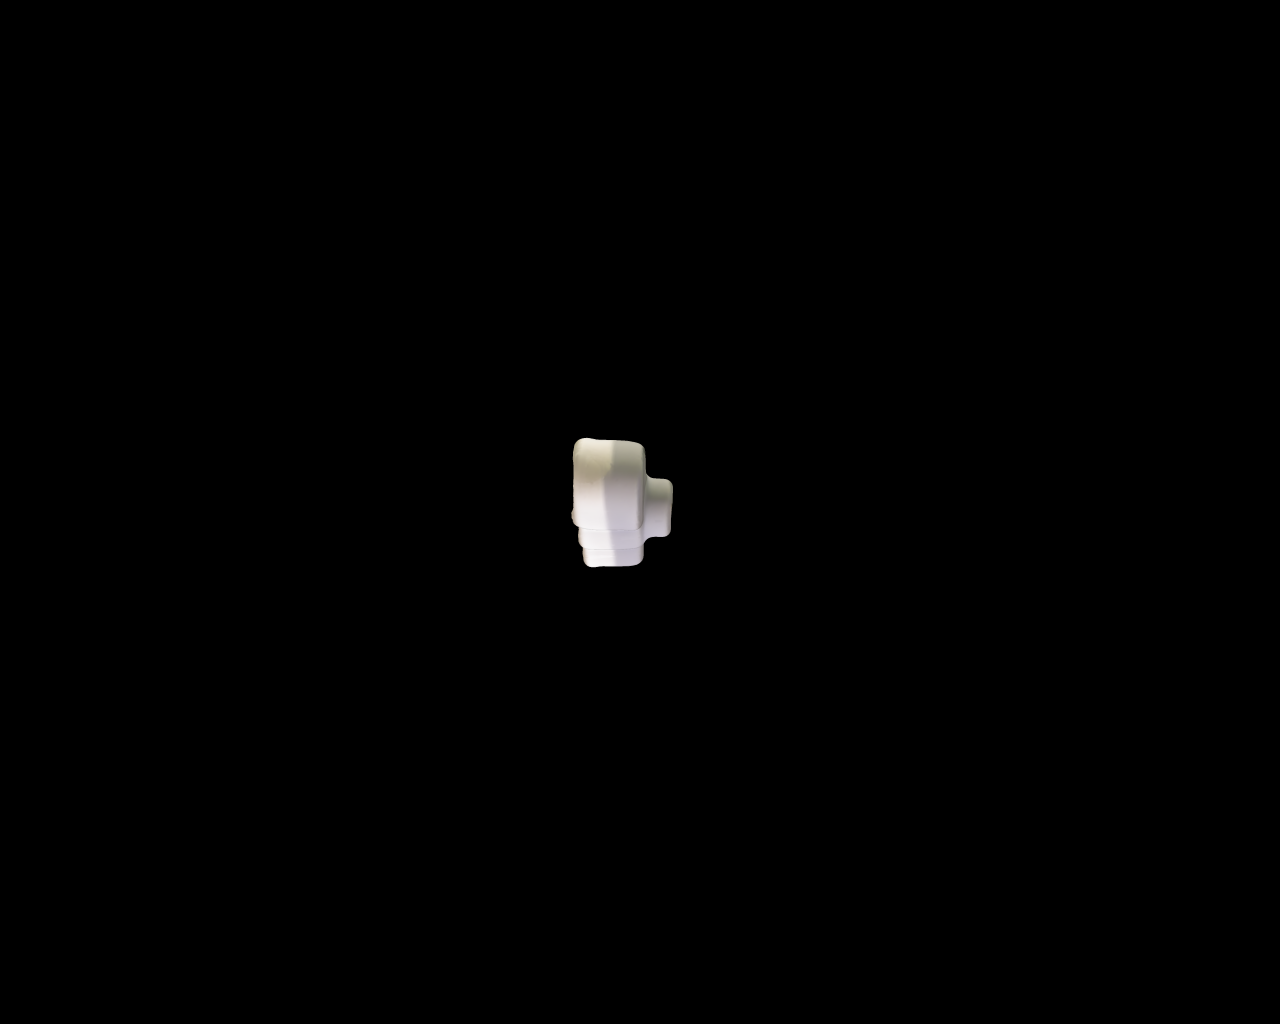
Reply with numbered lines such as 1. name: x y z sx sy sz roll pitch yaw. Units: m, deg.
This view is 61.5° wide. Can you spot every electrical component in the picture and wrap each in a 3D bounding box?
1. electrical component: 0.001 -0.003 0.650 0.074 0.052 0.138 0 -17 0
